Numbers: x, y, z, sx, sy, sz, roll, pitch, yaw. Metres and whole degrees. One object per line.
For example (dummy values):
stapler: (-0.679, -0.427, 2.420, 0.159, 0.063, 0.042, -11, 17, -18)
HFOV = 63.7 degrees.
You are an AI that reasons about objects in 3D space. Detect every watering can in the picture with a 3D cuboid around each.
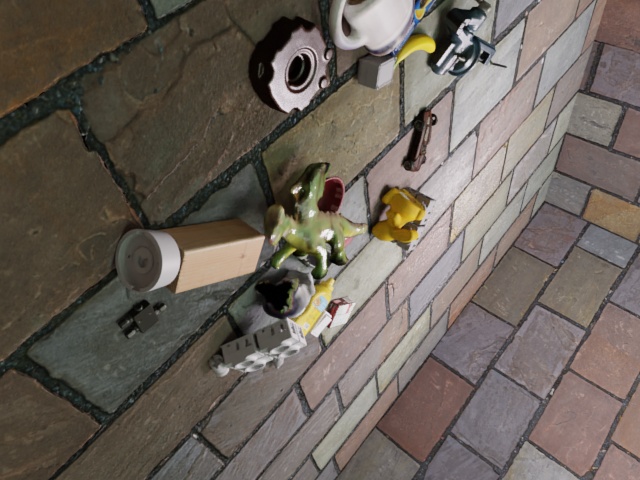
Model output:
watering can: (0.135, -0.522, 1.032, 0.348, 0.105, 0.222, -59, 152, 1)

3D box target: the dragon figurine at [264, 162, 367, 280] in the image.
dragon figurine: (0.004, -0.059, 1.165, 0.416, 0.123, 0.238, -32, 134, -49)

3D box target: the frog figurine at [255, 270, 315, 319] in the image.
frog figurine: (-0.074, 0.140, 1.325, 0.136, 0.124, 0.159, -30, 167, 16)
